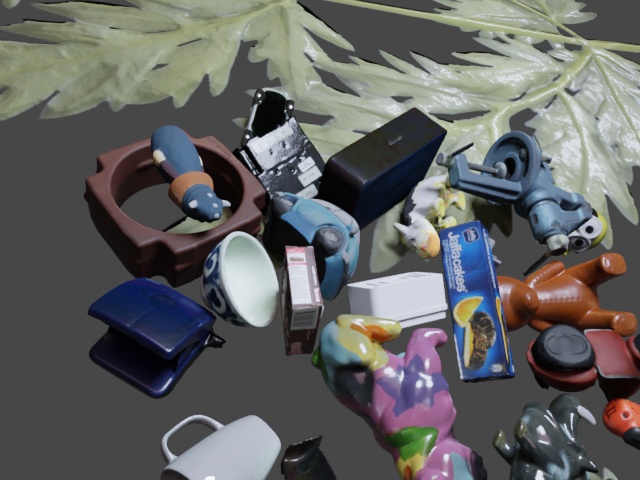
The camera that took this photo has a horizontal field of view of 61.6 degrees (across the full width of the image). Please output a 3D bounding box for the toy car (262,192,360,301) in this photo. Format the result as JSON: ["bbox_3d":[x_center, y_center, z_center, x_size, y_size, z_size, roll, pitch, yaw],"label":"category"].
[{"bbox_3d":[-0.002,-0.002,0.742,0.103,0.109,0.162,-24,56,-39],"label":"toy car"}]

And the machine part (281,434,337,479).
[{"bbox_3d":[-0.008,0.250,0.520,0.084,0.039,0.139,-15,22,-5],"label":"machine part"}]

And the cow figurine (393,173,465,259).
[{"bbox_3d":[0.158,-0.035,0.831,0.098,0.068,0.167,-7,34,38],"label":"cow figurine"}]

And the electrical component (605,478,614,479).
[{"bbox_3d":[0.344,0.335,0.588,0.075,0.047,0.119,-30,62,-34],"label":"electrical component"}]

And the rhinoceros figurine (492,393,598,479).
[{"bbox_3d":[0.261,0.255,0.615,0.112,0.073,0.190,28,48,9],"label":"rhinoceros figurine"}]

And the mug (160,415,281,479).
[{"bbox_3d":[-0.100,0.221,0.539,0.110,0.080,0.107,37,38,21],"label":"mug"}]

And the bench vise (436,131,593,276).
[{"bbox_3d":[0.285,-0.078,0.817,0.240,0.129,0.223,11,65,-21],"label":"bench vise"}]

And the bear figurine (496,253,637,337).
[{"bbox_3d":[0.310,0.082,0.745,0.196,0.132,0.120,4,76,-22],"label":"bear figurine"}]

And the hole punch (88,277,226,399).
[{"bbox_3d":[-0.188,0.096,0.610,0.142,0.092,0.116,25,44,10],"label":"hole punch"}]

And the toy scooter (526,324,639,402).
[{"bbox_3d":[0.357,0.166,0.700,0.184,0.135,0.075,-4,49,5],"label":"toy scooter"}]

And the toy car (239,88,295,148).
[{"bbox_3d":[-0.089,-0.187,0.906,0.073,0.056,0.202,16,48,-11],"label":"toy car"}]

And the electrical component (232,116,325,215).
[{"bbox_3d":[-0.054,-0.101,0.810,0.115,0.058,0.134,-33,95,-25],"label":"electrical component"}]

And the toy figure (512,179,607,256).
[{"bbox_3d":[0.401,-0.052,0.919,0.180,0.082,0.089,36,52,18],"label":"toy figure"}]

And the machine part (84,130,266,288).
[{"bbox_3d":[-0.194,-0.047,0.732,0.201,0.087,0.202,-29,61,-34],"label":"machine part"}]

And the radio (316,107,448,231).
[{"bbox_3d":[0.094,-0.103,0.835,0.073,0.131,0.229,41,52,19],"label":"radio"}]

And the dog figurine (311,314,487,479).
[{"bbox_3d":[0.082,0.202,0.587,0.192,0.108,0.219,11,51,-9],"label":"dog figurine"}]

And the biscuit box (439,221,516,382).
[{"bbox_3d":[0.203,0.079,0.701,0.059,0.062,0.202,-15,69,25],"label":"biscuit box"}]

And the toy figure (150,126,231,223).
[{"bbox_3d":[-0.165,-0.077,0.672,0.064,0.057,0.154,-19,63,-23],"label":"toy figure"}]
